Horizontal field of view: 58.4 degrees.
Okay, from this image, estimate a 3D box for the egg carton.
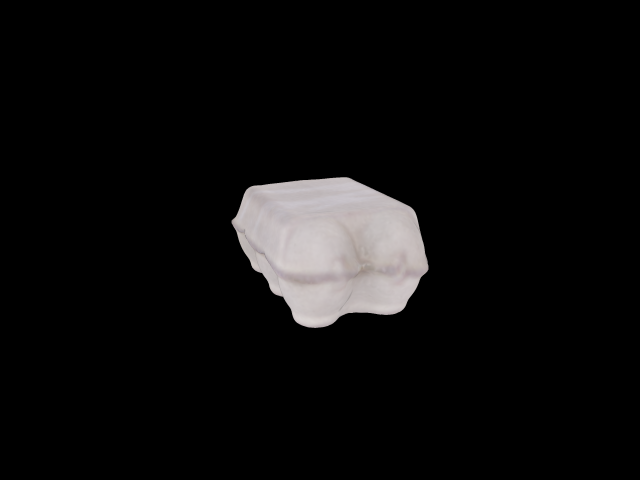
[{"bbox_3d":[0.004,0.001,0.400,0.107,0.069,0.150,-8,20,-22],"label":"egg carton"}]
